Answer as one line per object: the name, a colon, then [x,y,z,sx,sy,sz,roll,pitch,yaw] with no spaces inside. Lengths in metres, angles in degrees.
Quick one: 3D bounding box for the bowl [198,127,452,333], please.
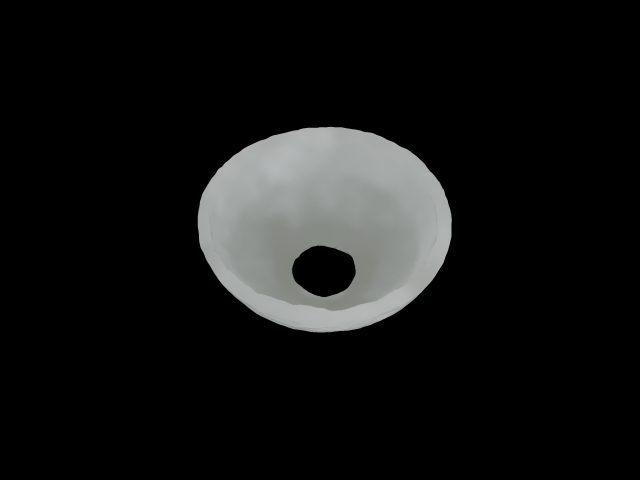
bowl: [0.004,0.001,0.400,0.167,0.075,0.167,0,52,0]
